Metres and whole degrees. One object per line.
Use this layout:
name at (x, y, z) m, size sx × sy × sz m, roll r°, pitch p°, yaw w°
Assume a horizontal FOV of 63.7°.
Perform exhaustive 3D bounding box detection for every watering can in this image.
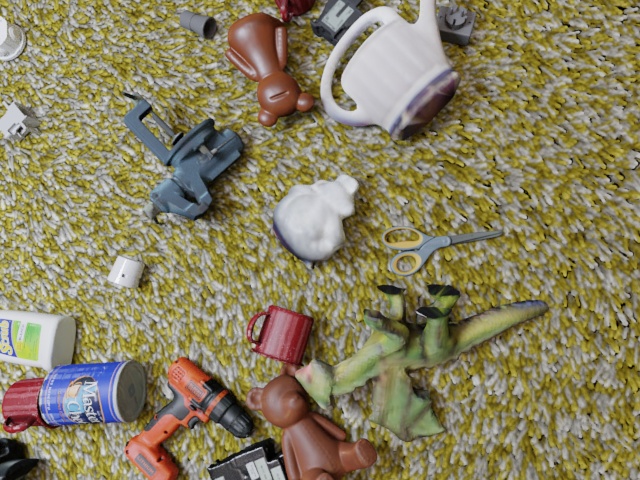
watering can at (0.150, -0.320, 0.880) m, size 0.343 × 0.104 × 0.226 m, roll -46°, pitch 77°, yaw 20°

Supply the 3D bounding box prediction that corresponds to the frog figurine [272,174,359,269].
frog figurine at (0.003, -0.044, 0.875) m, size 0.158 × 0.121 × 0.140 m, roll -40°, pitch 59°, yaw 13°

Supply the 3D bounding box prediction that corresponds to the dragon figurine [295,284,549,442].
dragon figurine at (0.167, 0.204, 0.831) m, size 0.410 × 0.123 × 0.240 m, roll 3°, pitch 102°, yaw -6°
